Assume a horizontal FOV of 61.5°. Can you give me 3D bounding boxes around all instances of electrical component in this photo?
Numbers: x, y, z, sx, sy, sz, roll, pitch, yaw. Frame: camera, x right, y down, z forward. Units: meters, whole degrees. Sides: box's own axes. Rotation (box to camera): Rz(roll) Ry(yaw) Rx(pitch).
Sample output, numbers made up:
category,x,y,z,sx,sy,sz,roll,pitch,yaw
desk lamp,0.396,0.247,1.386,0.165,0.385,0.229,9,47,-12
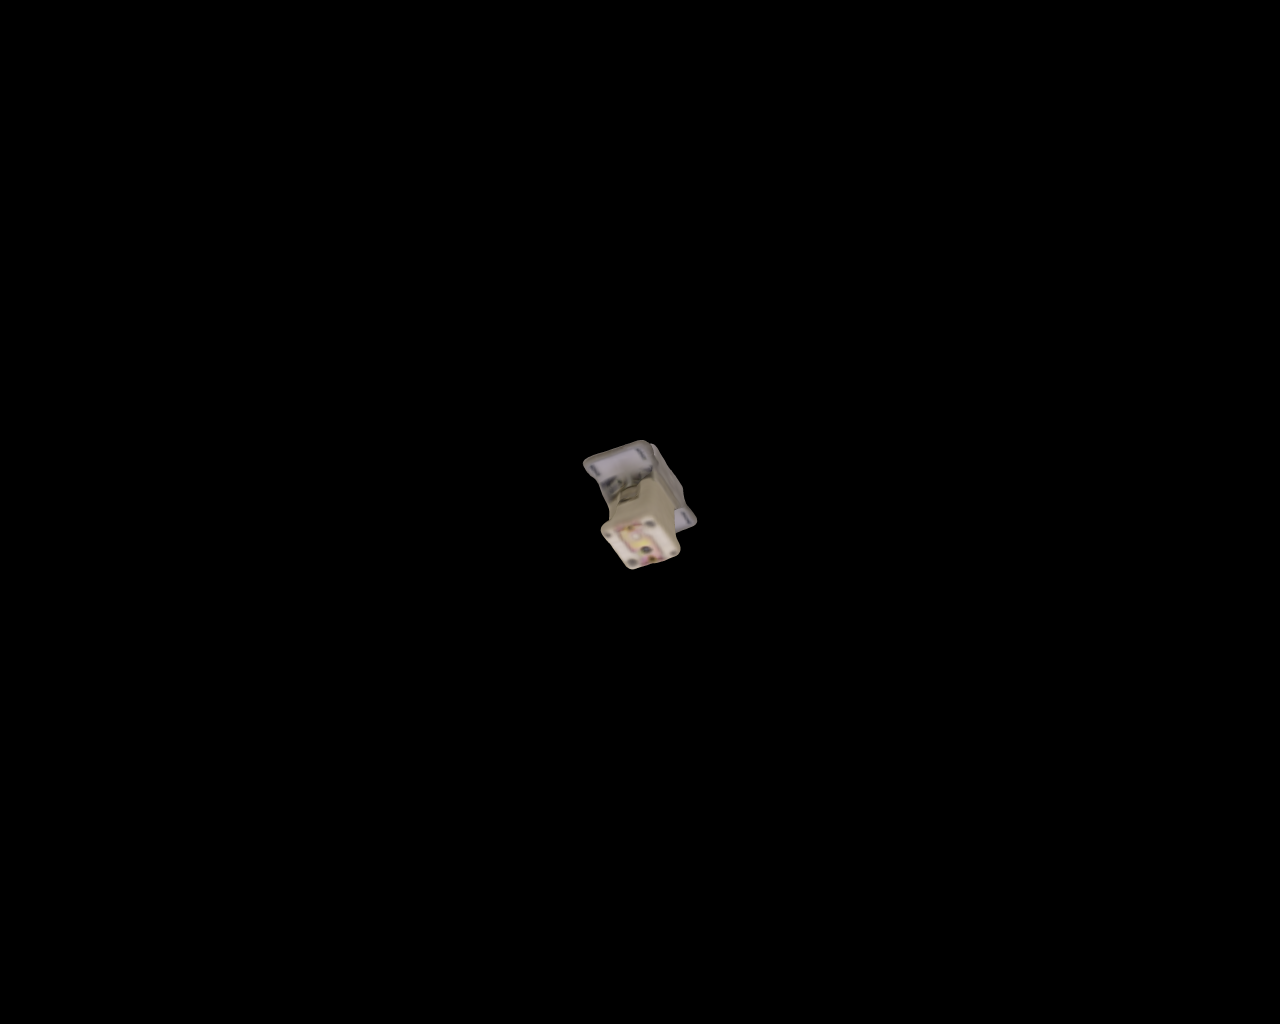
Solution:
category,x,y,z,sx,sy,sz,roll,pitch,yaw
electrical component,0.001,-0.003,0.650,0.042,0.064,0.081,-19,-46,19
